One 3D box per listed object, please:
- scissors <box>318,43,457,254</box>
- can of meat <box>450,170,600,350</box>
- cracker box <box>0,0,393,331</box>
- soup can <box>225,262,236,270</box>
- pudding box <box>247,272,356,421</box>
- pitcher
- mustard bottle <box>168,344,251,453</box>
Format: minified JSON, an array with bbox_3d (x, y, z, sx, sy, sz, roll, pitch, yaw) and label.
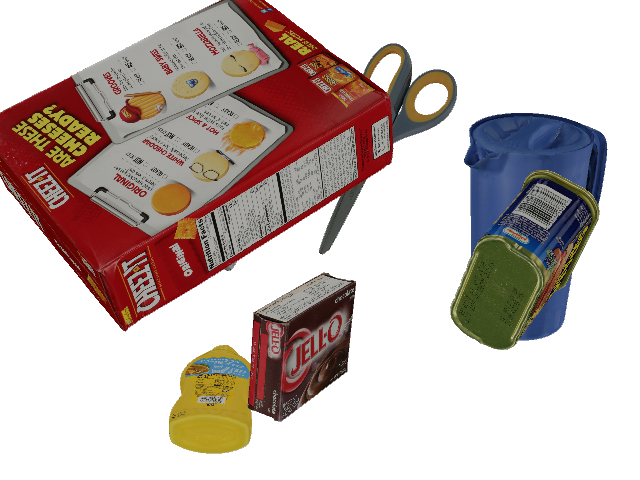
[{"bbox_3d":[0.063,-0.078,0.947,0.096,0.202,0.016,8,-11,14],"label":"scissors"},{"bbox_3d":[0.139,0.016,0.734,0.057,0.102,0.083,32,49,17],"label":"can of meat"},{"bbox_3d":[-0.084,-0.061,0.694,0.213,0.072,0.164,-33,53,-19],"label":"cracker box"},{"bbox_3d":[-0.140,-0.010,1.157,0.102,0.068,0.068,11,2,13],"label":"soup can"},{"bbox_3d":[-0.015,0.086,0.895,0.039,0.090,0.113,17,25,25],"label":"pudding box"},{"bbox_3d":[0.239,-0.017,1.208,0.149,0.243,0.145,6,27,14],"label":"pitcher"},{"bbox_3d":[-0.127,0.185,1.321,0.096,0.058,0.191,0,26,1],"label":"mustard bottle"}]
